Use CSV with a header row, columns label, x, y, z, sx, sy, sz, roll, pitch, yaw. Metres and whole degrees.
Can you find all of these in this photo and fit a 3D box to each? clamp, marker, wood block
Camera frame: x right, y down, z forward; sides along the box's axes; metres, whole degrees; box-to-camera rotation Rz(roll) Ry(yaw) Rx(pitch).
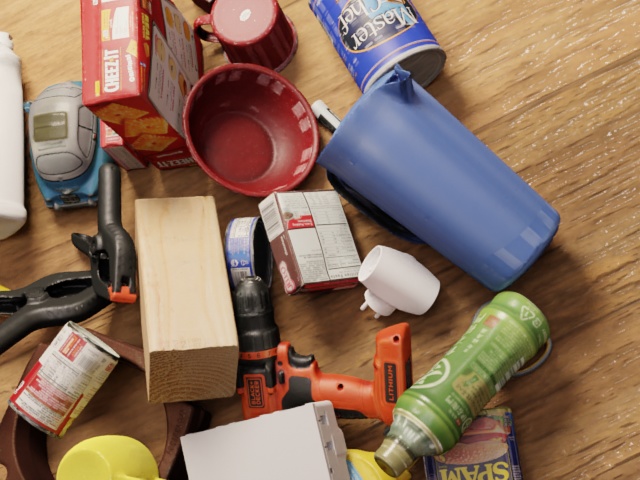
label,x,y,z,sx,sy,sz,roll,pitch,yaw
clamp,-0.240,0.012,1.185,0.039,0.120,0.171,5,48,-27
clamp,-0.314,0.079,1.175,0.209,0.036,0.165,-13,29,-20
marker,0.034,-0.115,1.220,0.020,0.020,0.121,-43,72,-2
wood block,-0.143,0.059,1.122,0.090,0.091,0.206,-3,47,-11

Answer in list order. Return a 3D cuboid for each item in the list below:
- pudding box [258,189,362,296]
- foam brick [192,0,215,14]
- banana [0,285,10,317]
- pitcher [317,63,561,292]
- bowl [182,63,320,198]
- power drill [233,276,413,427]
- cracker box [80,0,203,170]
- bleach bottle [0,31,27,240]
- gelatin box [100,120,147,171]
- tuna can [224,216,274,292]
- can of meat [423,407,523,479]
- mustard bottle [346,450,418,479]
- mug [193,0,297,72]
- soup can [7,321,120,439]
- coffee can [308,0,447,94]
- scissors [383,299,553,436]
label,x,y,z,sx,sy,sz,roll,pitch,yaw
pudding box,-0.008,0.001,1.163,0.039,0.089,0.113,-35,66,48
foam brick,-0.118,-0.313,1.285,0.051,0.053,0.078,41,86,17
banana,-0.419,0.029,1.261,0.069,0.037,0.198,-40,72,-1
pitcher,0.121,-0.054,1.118,0.243,0.149,0.145,40,94,0
bowl,-0.084,-0.115,1.203,0.162,0.055,0.162,8,69,-21
power drill,0.001,0.125,1.110,0.188,0.057,0.184,-2,103,16
cracker box,-0.192,-0.188,1.182,0.072,0.213,0.164,-8,74,11
bleach bottle,-0.384,-0.132,1.266,0.068,0.103,0.251,9,70,-31
gelatin box,-0.226,-0.128,1.237,0.030,0.089,0.073,-6,75,9
tuna can,-0.078,0.017,1.172,0.034,0.086,0.086,-3,75,12
can of meat,0.154,0.220,1.089,0.102,0.057,0.084,-9,71,8
mustard bottle,0.023,0.273,1.098,0.191,0.058,0.096,-37,63,0
mug,-0.091,-0.248,1.247,0.117,0.081,0.093,5,77,12
soup can,-0.262,0.143,1.095,0.068,0.068,0.102,34,83,17
coffee can,0.064,-0.235,1.202,0.103,0.102,0.140,-30,72,2
scissors,0.145,0.129,1.136,0.202,0.016,0.096,-22,71,5
